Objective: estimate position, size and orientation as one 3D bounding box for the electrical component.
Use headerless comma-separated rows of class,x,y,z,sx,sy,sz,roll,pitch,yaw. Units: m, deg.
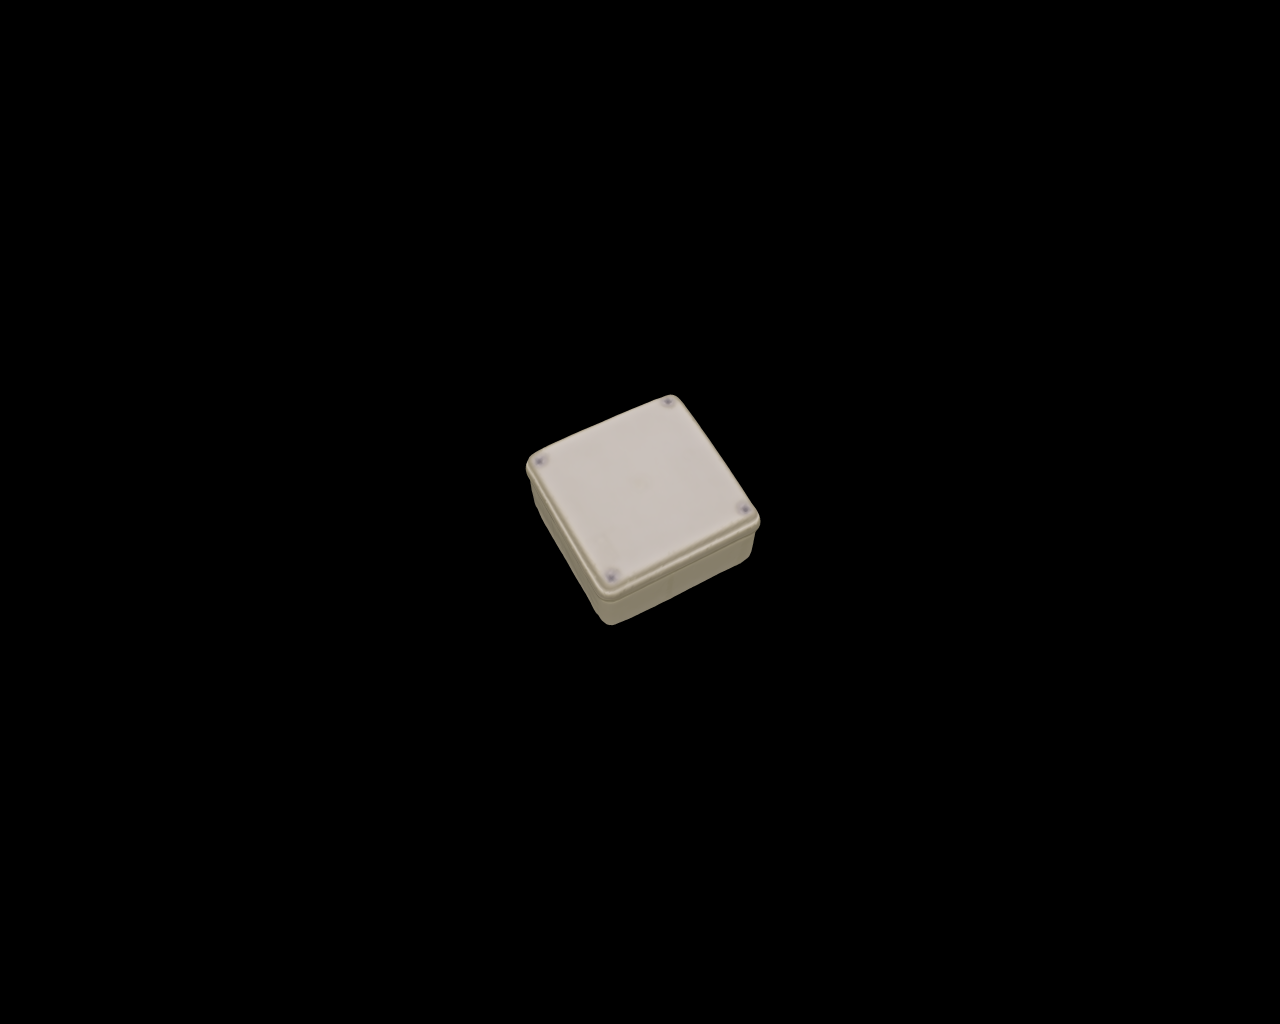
electrical component,0.001,-0.003,0.650,0.109,0.109,0.056,-25,-27,-14
